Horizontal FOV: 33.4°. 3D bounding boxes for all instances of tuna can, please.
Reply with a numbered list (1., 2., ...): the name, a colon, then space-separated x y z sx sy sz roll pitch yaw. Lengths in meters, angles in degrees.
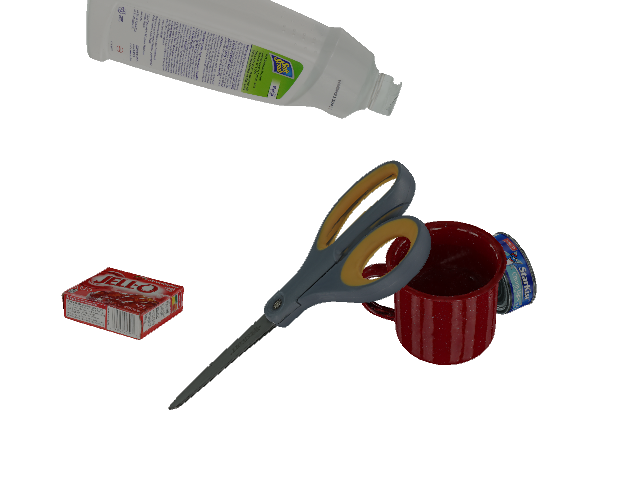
1. tuna can: 0.196 0.036 1.160 0.033 0.086 0.086 -22 6 -17

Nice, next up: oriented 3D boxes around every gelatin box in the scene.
1. gelatin box: -0.185 0.057 1.001 0.089 0.030 0.073 14 23 22

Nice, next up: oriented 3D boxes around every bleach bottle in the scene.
1. bleach bottle: -0.059 -0.152 0.856 0.251 0.068 0.103 20 -30 -1

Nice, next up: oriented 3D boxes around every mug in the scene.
1. mug: 0.087 0.044 0.851 0.117 0.081 0.093 1 41 8

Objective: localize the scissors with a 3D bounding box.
1. scissors: -0.009 0.041 0.604 0.016 0.202 0.096 37 3 -34
